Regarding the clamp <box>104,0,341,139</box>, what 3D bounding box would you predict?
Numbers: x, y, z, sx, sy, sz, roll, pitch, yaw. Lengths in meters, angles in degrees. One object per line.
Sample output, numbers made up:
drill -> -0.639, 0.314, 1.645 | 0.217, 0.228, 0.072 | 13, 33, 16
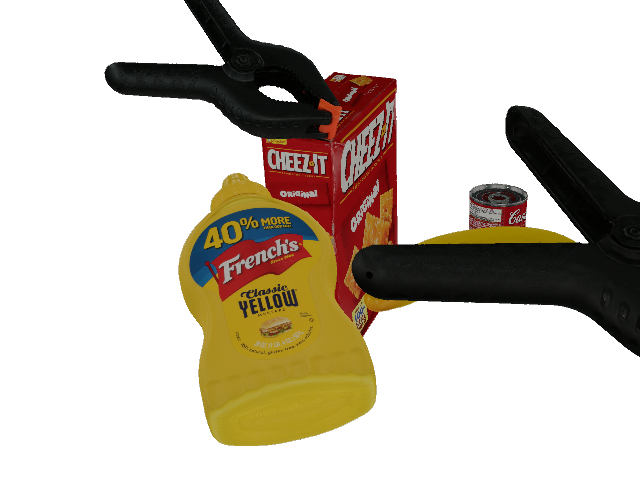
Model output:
clamp -> -0.060, -0.132, 0.794 | 0.171, 0.120, 0.039 | 21, -26, 1

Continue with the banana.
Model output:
banana -> 0.120, 0.019, 0.775 | 0.197, 0.037, 0.070 | -2, 35, -15

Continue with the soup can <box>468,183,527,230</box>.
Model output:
soup can -> 0.208, -0.008, 1.265 | 0.068, 0.102, 0.068 | 0, 23, 0

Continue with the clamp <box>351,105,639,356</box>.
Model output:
clamp -> 0.130, 0.013, 0.485 | 0.210, 0.036, 0.164 | 30, 49, 31

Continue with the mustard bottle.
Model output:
mustard bottle -> -0.035, 0.028, 0.643 | 0.096, 0.192, 0.058 | -13, -43, -5

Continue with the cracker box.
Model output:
cracker box -> 0.017, -0.022, 0.948 | 0.072, 0.214, 0.164 | 8, 29, 20
